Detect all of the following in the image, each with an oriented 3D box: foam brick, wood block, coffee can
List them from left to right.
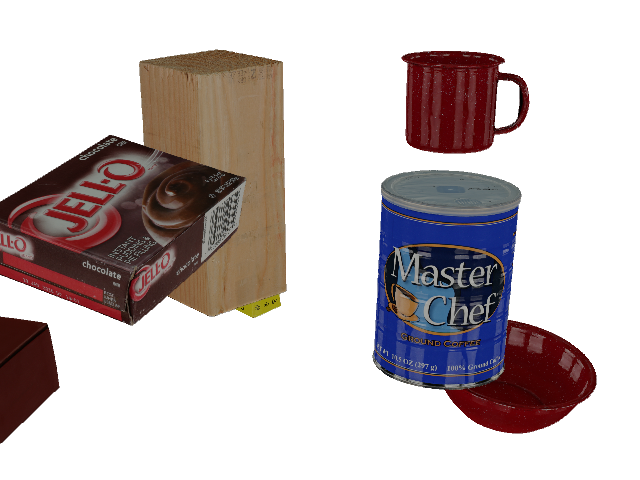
[{"bbox_3d":[-0.219,0.092,0.706,0.053,0.051,0.078,7,29,23],"label":"foam brick"},{"bbox_3d":[-0.091,-0.053,0.922,0.090,0.206,0.091,-18,26,-40],"label":"wood block"},{"bbox_3d":[0.093,0.027,0.805,0.103,0.140,0.103,2,18,-1],"label":"coffee can"}]

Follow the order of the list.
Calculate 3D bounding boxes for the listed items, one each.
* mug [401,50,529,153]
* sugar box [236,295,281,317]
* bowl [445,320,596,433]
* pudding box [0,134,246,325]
[{"bbox_3d":[0.131,-0.126,0.975,0.117,0.081,0.093,4,18,11],"label":"mug"},{"bbox_3d":[-0.088,-0.016,1.117,0.048,0.176,0.093,-23,29,-37],"label":"sugar box"},{"bbox_3d":[0.182,0.138,1.036,0.162,0.055,0.162,5,26,-3],"label":"bowl"},{"bbox_3d":[-0.104,-0.009,0.553,0.090,0.039,0.113,19,31,18],"label":"pudding box"}]
